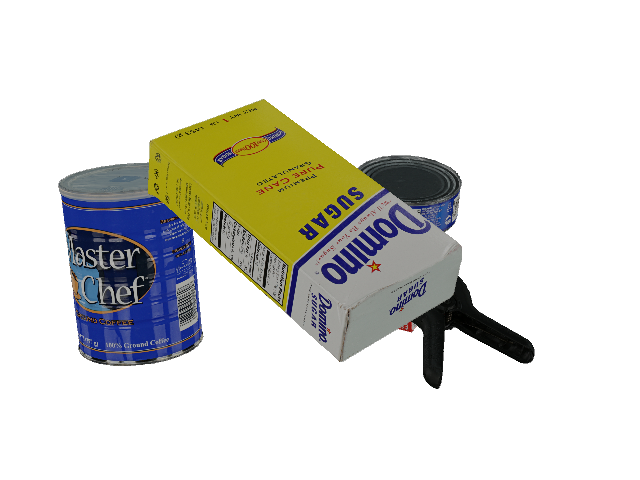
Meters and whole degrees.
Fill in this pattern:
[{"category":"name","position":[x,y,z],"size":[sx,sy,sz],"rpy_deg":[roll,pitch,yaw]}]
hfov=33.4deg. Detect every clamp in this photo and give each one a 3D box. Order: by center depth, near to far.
[{"category":"clamp","position":[0.135,0.075,1.073],"size":[0.120,0.039,0.171],"rpy_deg":[-1,44,-21]}]

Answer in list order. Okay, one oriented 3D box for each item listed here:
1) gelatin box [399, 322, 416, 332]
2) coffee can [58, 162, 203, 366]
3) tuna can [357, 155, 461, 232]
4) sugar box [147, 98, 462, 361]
[{"category":"gelatin box","position":[0.086,0.064,1.331],"size":[0.073,0.089,0.030],"rpy_deg":[12,31,30]},{"category":"coffee can","position":[-0.151,0.017,0.859],"size":[0.103,0.140,0.103],"rpy_deg":[-3,16,1]},{"category":"tuna can","position":[0.069,-0.035,0.853],"size":[0.086,0.034,0.086],"rpy_deg":[1,29,-1]},{"category":"sugar box","position":[-0.012,-0.013,0.618],"size":[0.093,0.048,0.176],"rpy_deg":[-27,49,-35]}]
